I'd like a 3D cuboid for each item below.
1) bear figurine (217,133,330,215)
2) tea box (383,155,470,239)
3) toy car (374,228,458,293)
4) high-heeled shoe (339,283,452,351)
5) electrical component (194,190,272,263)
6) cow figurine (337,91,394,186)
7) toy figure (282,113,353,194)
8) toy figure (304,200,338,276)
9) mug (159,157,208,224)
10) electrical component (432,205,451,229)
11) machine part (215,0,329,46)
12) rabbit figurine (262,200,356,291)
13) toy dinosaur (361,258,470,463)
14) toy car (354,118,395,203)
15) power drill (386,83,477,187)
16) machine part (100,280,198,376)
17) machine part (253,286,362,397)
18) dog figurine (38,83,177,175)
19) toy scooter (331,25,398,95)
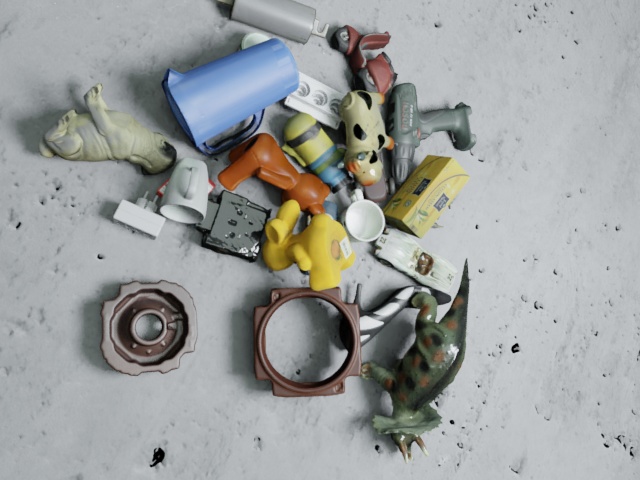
[{"bbox_3d":[-0.080,-0.113,1.051,0.195,0.132,0.120,43,34,-28],"label":"bear figurine"},{"bbox_3d":[0.220,-0.093,1.131,0.068,0.098,0.169,42,83,-24],"label":"tea box"},{"bbox_3d":[0.206,0.047,1.160,0.201,0.056,0.073,31,73,-13],"label":"toy car"},{"bbox_3d":[0.162,0.166,1.114,0.249,0.086,0.145,6,81,-13],"label":"high-heeled shoe"},{"bbox_3d":[-0.172,-0.028,1.036,0.134,0.058,0.115,19,74,-17],"label":"electrical component"},{"bbox_3d":[0.085,-0.203,1.073,0.127,0.086,0.195,-3,81,-48],"label":"cow figurine"},{"bbox_3d":[-0.001,-0.181,1.104,0.180,0.089,0.082,50,56,-4],"label":"toy figure"},{"bbox_3d":[-0.004,-0.003,1.094,0.064,0.057,0.154,10,77,18],"label":"toy figure"},{"bbox_3d":[-0.239,-0.098,0.967,0.081,0.109,0.107,11,65,-16],"label":"mug"},{"bbox_3d":[0.252,-0.073,1.206,0.078,0.045,0.102,18,71,13],"label":"electrical component"},{"bbox_3d":[-0.099,-0.471,1.122,0.243,0.079,0.079,13,77,-19],"label":"machine part"},{"bbox_3d":[-0.044,0.016,1.001,0.162,0.173,0.122,61,42,-27],"label":"rabbit figurine"},{"bbox_3d":[0.208,0.236,1.028,0.131,0.192,0.404,20,105,-31],"label":"toy dinosaur"},{"bbox_3d":[0.106,-0.178,1.162,0.089,0.053,0.202,-10,83,-1],"label":"toy car"},{"bbox_3d":[0.244,-0.235,1.215,0.207,0.086,0.232,-5,84,-14],"label":"power drill"},{"bbox_3d":[-0.305,0.155,0.959,0.179,0.056,0.179,4,79,-20],"label":"machine part"},{"bbox_3d":[-0.024,0.188,1.010,0.202,0.087,0.201,-1,82,-1],"label":"machine part"},{"bbox_3d":[-0.377,-0.161,0.970,0.172,0.121,0.190,-37,116,11],"label":"dog figurine"},{"bbox_3d":[0.118,-0.401,1.193,0.135,0.075,0.184,-25,86,-22],"label":"toy scooter"}]
